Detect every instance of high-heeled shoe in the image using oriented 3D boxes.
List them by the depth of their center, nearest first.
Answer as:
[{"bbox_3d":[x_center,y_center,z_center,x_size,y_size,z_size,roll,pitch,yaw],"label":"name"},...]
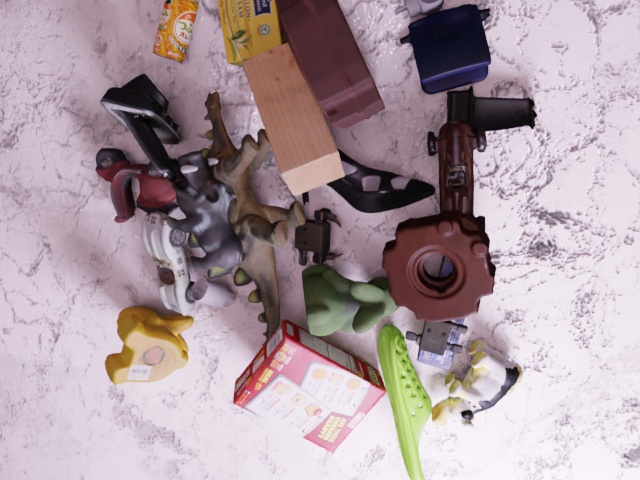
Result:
[{"bbox_3d":[0.062,-0.125,0.901,0.249,0.086,0.145,-2,70,-5],"label":"high-heeled shoe"}]

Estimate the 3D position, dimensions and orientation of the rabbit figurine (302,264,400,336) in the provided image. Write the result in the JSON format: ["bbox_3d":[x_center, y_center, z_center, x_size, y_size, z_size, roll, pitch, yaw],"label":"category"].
[{"bbox_3d":[0.059,0.094,0.901,0.170,0.159,0.121,-9,89,-2],"label":"rabbit figurine"}]

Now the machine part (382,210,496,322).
[{"bbox_3d":[0.181,0.043,0.825,0.180,0.056,0.179,6,111,17],"label":"machine part"}]

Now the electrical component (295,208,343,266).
[{"bbox_3d":[-0.003,-0.004,0.938,0.078,0.045,0.102,3,100,40],"label":"electrical component"}]

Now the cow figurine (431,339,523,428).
[{"bbox_3d":[0.266,0.263,0.922,0.098,0.068,0.167,31,106,-2],"label":"cow figurine"}]

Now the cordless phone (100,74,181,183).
[{"bbox_3d":[-0.271,-0.165,0.896,0.089,0.146,0.184,-31,77,-1],"label":"cordless phone"}]

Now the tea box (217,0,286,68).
[{"bbox_3d":[-0.110,-0.376,0.872,0.098,0.068,0.169,-7,99,13],"label":"tea box"}]

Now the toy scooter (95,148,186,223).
[{"bbox_3d":[-0.324,-0.087,0.972,0.184,0.075,0.135,11,105,12],"label":"toy scooter"}]

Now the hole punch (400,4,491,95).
[{"bbox_3d":[0.196,-0.292,0.816,0.142,0.092,0.115,-13,94,18],"label":"hole punch"}]

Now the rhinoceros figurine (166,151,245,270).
[{"bbox_3d":[-0.179,-0.043,0.843,0.112,0.073,0.190,-14,98,35],"label":"rhinoceros figurine"}]

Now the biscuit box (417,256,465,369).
[{"bbox_3d":[0.215,0.113,0.903,0.059,0.063,0.202,14,103,10],"label":"biscuit box"}]

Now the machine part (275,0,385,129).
[{"bbox_3d":[0.018,-0.269,0.796,0.087,0.201,0.201,-23,96,12],"label":"machine part"}]

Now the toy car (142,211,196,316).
[{"bbox_3d":[-0.270,0.043,0.967,0.074,0.056,0.201,12,123,36],"label":"toy car"}]

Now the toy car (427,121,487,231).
[{"bbox_3d":[0.213,-0.083,0.836,0.089,0.053,0.202,0,96,12],"label":"toy car"}]

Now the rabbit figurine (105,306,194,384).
[{"bbox_3d":[-0.314,0.171,0.991,0.162,0.173,0.121,2,107,-34],"label":"rabbit figurine"}]

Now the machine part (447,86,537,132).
[{"bbox_3d":[0.268,-0.200,0.844,0.139,0.039,0.084,5,97,13],"label":"machine part"}]

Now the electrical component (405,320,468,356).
[{"bbox_3d":[0.188,0.151,0.872,0.094,0.021,0.063,13,103,13],"label":"electrical component"}]

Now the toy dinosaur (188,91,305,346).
[{"bbox_3d":[-0.129,-0.021,0.923,0.199,0.105,0.471,-16,93,30],"label":"toy dinosaur"}]
